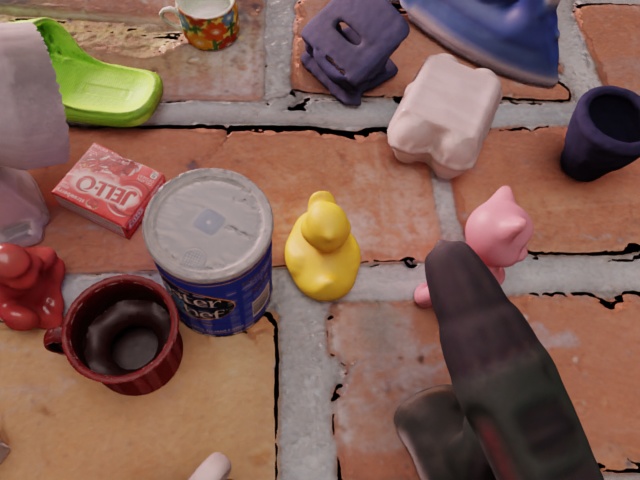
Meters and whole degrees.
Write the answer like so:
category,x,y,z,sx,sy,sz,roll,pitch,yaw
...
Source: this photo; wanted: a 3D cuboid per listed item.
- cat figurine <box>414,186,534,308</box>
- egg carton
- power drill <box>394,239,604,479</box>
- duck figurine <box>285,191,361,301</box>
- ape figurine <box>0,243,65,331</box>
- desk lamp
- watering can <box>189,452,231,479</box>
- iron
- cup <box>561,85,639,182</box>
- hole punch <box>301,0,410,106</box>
category,x,y,z,sx,sy,sz,roll,pitch,yaw
cat figurine,0.157,0.014,0.550,0.067,0.118,0.128,37,66,13
egg carton,0.144,-0.145,0.657,0.107,0.069,0.150,23,63,7
power drill,0.121,0.136,0.434,0.076,0.208,0.229,-21,67,-15
duck figurine,0.005,0.002,0.560,0.077,0.086,0.104,-4,63,-7
ape figurine,-0.268,0.035,0.514,0.076,0.092,0.078,28,64,9
desk lamp,-0.308,-0.073,0.496,0.203,0.213,0.117,-25,68,-17
watering can,-0.118,0.221,0.376,0.101,0.194,0.173,13,63,2
iron,0.215,-0.312,0.709,0.258,0.141,0.119,41,67,15
cup,0.325,-0.107,0.641,0.117,0.095,0.092,10,63,0
hole punch,0.039,-0.234,0.681,0.101,0.091,0.108,-36,71,-21
